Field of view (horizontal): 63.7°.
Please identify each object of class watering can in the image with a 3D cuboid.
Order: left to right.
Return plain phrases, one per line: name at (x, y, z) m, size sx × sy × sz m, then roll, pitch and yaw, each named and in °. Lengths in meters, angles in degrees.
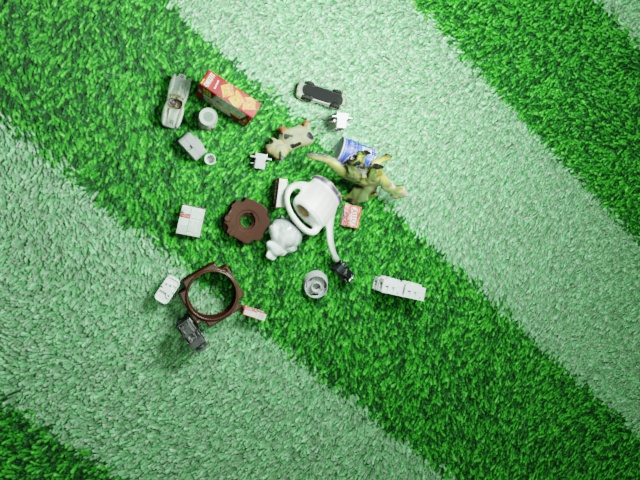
watering can at (0.006, -0.099, 1.963) m, size 0.344 × 0.103 × 0.228 m, roll 49°, pitch 62°, yaw -20°

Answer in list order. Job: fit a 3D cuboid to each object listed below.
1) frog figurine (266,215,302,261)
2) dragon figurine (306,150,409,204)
frog figurine at (-0.147, 0.000, 1.929) m, size 0.162 × 0.123 × 0.135 m, roll -51°, pitch 123°, yaw -21°
dragon figurine at (0.144, -0.224, 1.972) m, size 0.410 × 0.237 × 0.125 m, roll 7°, pitch 44°, yaw -1°
